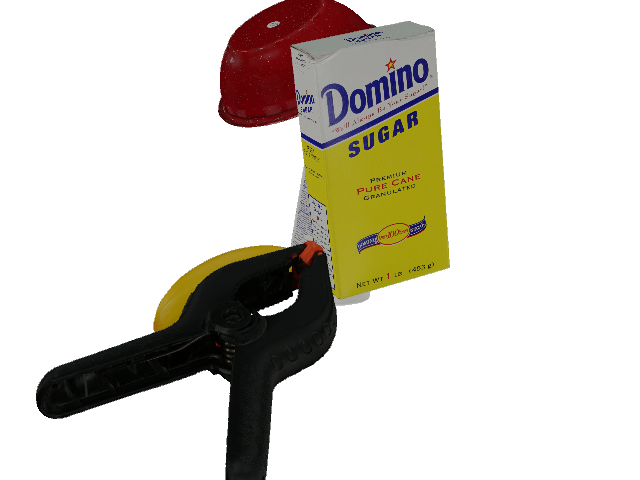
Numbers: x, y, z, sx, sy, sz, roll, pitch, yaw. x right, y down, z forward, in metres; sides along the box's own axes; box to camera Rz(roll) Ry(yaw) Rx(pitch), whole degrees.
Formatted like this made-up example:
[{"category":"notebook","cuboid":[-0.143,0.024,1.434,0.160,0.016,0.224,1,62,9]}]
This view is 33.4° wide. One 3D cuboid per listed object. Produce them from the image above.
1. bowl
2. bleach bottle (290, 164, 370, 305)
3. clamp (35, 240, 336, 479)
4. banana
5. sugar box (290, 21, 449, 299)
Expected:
[{"category":"bowl","cuboid":[-0.028,-0.167,0.930,0.162,0.055,0.162,-21,31,13]},{"category":"bleach bottle","cuboid":[0.023,-0.063,1.168,0.067,0.251,0.103,-7,23,-39]},{"category":"clamp","cuboid":[-0.038,0.058,0.521,0.120,0.039,0.171,31,47,27]},{"category":"banana","cuboid":[-0.087,0.044,1.027,0.198,0.069,0.037,-16,22,19]},{"category":"sugar box","cuboid":[0.037,-0.055,0.740,0.093,0.176,0.048,-16,27,-20]}]
